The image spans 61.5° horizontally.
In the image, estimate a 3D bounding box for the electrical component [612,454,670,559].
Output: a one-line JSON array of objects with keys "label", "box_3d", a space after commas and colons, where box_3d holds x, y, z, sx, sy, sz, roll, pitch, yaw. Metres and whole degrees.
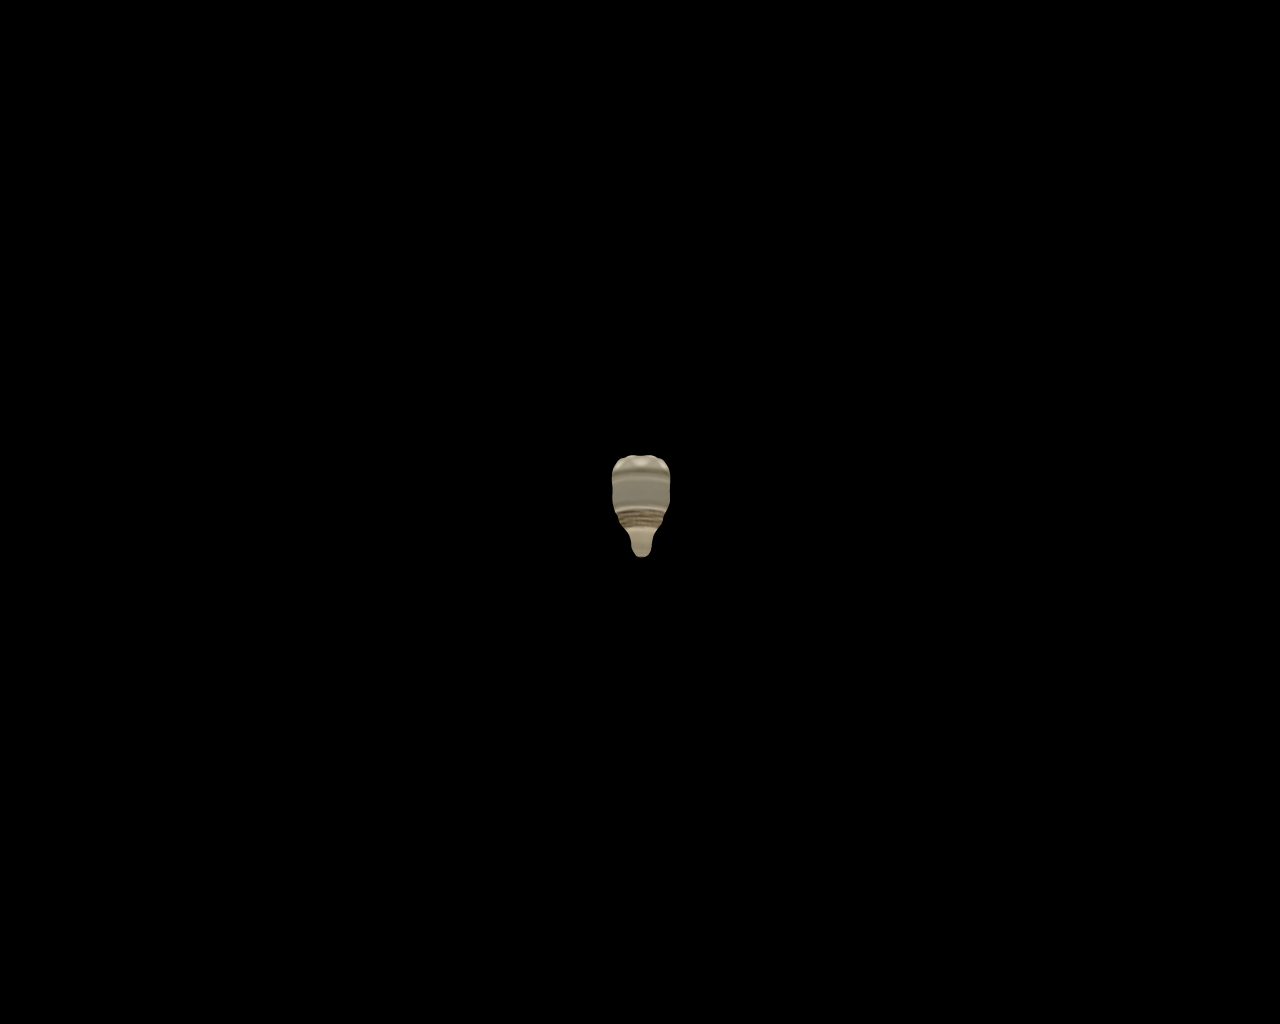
[{"label": "electrical component", "box_3d": [0.001, -0.003, 0.650, 0.035, 0.061, 0.035, 0, -8, 0]}]
